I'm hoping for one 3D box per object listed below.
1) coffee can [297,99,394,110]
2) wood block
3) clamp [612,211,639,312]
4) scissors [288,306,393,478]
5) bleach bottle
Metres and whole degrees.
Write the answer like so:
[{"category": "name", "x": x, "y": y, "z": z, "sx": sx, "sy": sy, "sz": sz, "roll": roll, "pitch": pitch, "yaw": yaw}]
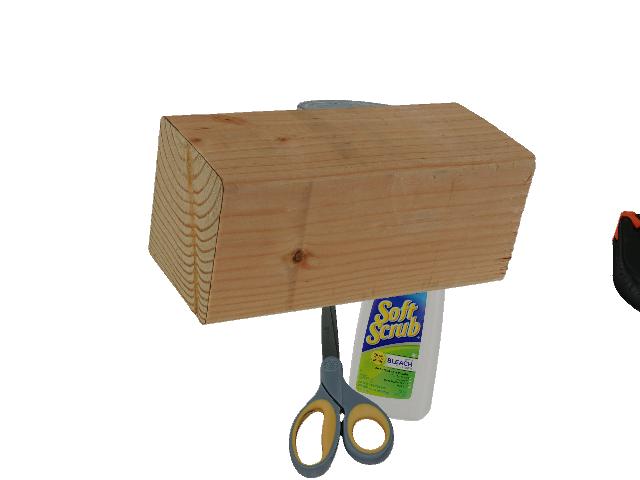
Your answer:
[{"category": "coffee can", "x": 0.025, "y": -0.057, "z": 1.014, "sx": 0.103, "sy": 0.140, "sz": 0.103, "roll": 3, "pitch": 15, "yaw": -1}, {"category": "wood block", "x": 0.013, "y": -0.022, "z": 0.636, "sx": 0.205, "sy": 0.091, "sz": 0.090, "roll": -6, "pitch": 32, "yaw": -29}, {"category": "clamp", "x": 0.260, "y": 0.043, "z": 0.711, "sx": 0.120, "sy": 0.039, "sz": 0.171, "roll": -2, "pitch": 45, "yaw": -19}, {"category": "scissors", "x": 0.027, "y": 0.120, "z": 0.927, "sx": 0.096, "sy": 0.016, "sz": 0.201, "roll": 6, "pitch": 46, "yaw": 14}, {"category": "bleach bottle", "x": 0.086, "y": 0.069, "z": 1.185, "sx": 0.103, "sy": 0.251, "sz": 0.068, "roll": 9, "pitch": 14, "yaw": 18}]
